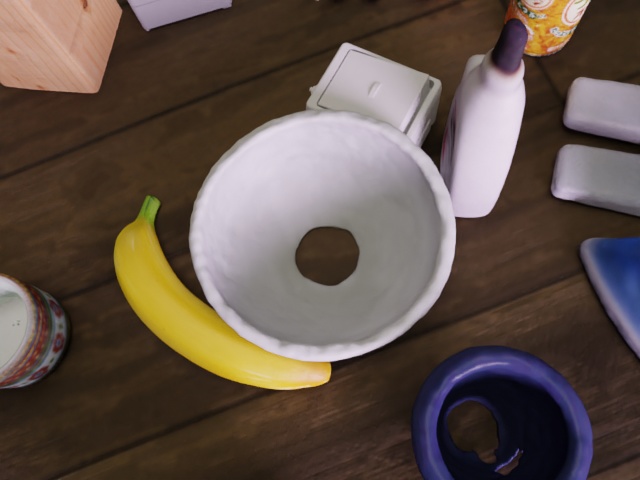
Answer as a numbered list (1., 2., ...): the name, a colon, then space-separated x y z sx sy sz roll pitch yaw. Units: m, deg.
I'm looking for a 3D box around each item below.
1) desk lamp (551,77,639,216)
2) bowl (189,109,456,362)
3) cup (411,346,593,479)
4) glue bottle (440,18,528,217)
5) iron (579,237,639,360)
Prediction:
1. desk lamp: 0.266 -0.080 0.319 0.203 0.214 0.118 12 74 9
2. bowl: 0.004 0.001 0.387 0.167 0.075 0.167 -1 72 4
3. cup: 0.097 0.125 0.329 0.091 0.095 0.118 -5 72 3
4. glue bottle: 0.101 -0.076 0.352 0.037 0.173 0.078 0 72 5
5. iron: 0.275 0.061 0.311 0.258 0.141 0.119 38 79 15
